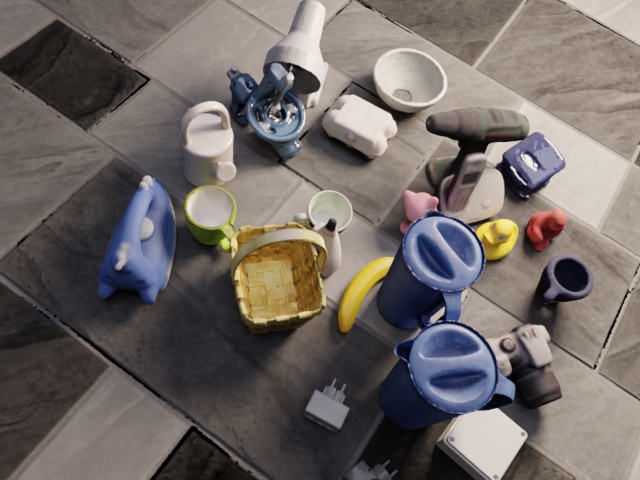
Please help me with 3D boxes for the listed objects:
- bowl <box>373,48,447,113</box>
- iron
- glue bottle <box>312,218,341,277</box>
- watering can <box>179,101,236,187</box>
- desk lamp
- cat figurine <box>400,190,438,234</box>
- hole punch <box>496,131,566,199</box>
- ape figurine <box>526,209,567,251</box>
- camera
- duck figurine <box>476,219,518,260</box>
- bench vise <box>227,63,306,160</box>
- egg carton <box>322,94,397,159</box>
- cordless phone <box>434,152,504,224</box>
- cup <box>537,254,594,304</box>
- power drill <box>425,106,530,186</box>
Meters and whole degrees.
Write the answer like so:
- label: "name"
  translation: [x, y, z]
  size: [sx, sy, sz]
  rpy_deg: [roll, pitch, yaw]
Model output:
- label: "bowl"
  translation: [0.194, -0.344, 1.285]
  size: [0.167, 0.075, 0.167]
  rpy_deg: [4, 63, -7]
- label: "iron"
  translation: [-0.317, -0.025, 1.008]
  size: [0.118, 0.141, 0.258]
  rpy_deg: [7, 63, -5]
- label: "glue bottle"
  translation: [0.009, 0.004, 1.028]
  size: [0.037, 0.173, 0.078]
  rpy_deg: [-38, 75, -23]
- label: "watering can"
  translation: [-0.207, -0.182, 1.074]
  size: [0.172, 0.194, 0.101]
  rpy_deg: [39, 65, 11]
- label: "desk lamp"
  translation: [-0.041, -0.370, 1.182]
  size: [0.118, 0.213, 0.203]
  rpy_deg: [15, 62, -1]
- label: "cat figurine"
  translation: [0.204, -0.036, 1.109]
  size: [0.067, 0.118, 0.127]
  rpy_deg: [-18, 68, -17]
- label: "hole punch"
  translation: [0.451, -0.160, 1.226]
  size: [0.101, 0.091, 0.108]
  rpy_deg: [-27, 71, -20]
- label: "ape figurine"
  translation: [0.466, -0.030, 1.163]
  size: [0.078, 0.092, 0.076]
  rpy_deg: [-4, 64, -11]
- label: "camera"
  translation: [0.359, 0.228, 1.013]
  size: [0.143, 0.101, 0.136]
  rpy_deg: [-15, 67, -16]
- label: "duck figurine"
  translation: [0.357, -0.012, 1.140]
  size: [0.105, 0.086, 0.077]
  rpy_deg: [-26, 70, -20]
- label: "bench vise"
  translation: [-0.115, -0.276, 1.120]
  size: [0.207, 0.220, 0.122]
  rpy_deg: [30, 63, 6]
- label: "egg carton"
  translation: [0.084, -0.241, 1.219]
  size: [0.150, 0.069, 0.107]
  rpy_deg: [29, 63, 6]
- label: "cordless phone"
  translation: [0.311, -0.111, 1.126]
  size: [0.148, 0.185, 0.094]
  rpy_deg: [-15, 67, -16]
- label: "cup"
  translation: [0.451, 0.093, 1.098]
  size: [0.118, 0.095, 0.091]
  rpy_deg: [-36, 74, -23]
- label: "power drill"
  translation: [0.292, -0.189, 1.149]
  size: [0.230, 0.208, 0.075]
  rpy_deg: [-11, 66, -14]
